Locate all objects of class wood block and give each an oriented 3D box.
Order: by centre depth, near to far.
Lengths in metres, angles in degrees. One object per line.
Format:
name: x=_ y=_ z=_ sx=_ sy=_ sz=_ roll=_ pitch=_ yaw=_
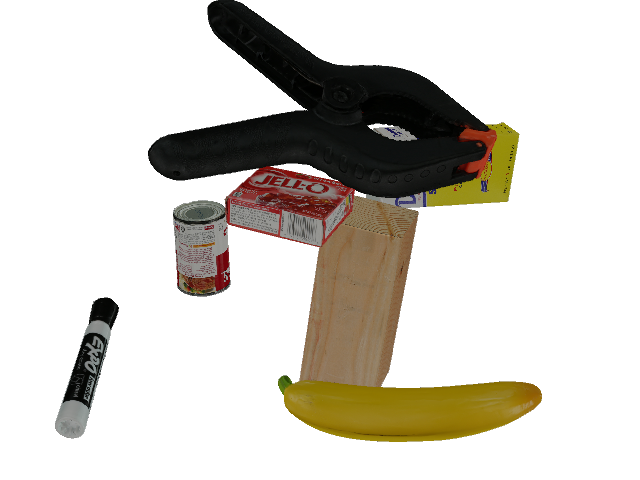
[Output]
wood block: x=0.042 y=0.065 z=1.198 sx=0.090 sy=0.206 sz=0.090 roll=14 pitch=24 yaw=13

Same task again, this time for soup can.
soup can: x=-0.148 y=0.009 z=1.329 sx=0.068 sy=0.102 sz=0.068 roll=-1 pitch=25 yaw=0

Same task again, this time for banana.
banana: x=0.056 y=0.116 z=0.760 sx=0.198 sy=0.037 sz=0.069 roll=2 pitch=29 yaw=14

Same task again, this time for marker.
marker: x=-0.153 y=0.080 z=0.705 sx=0.020 sy=0.020 sz=0.121 roll=0 pitch=37 yaw=3

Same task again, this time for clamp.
clamp: x=0.000 y=-0.057 z=0.543 sx=0.171 sy=0.120 sz=0.039 roll=20 pitch=-30 yaw=8

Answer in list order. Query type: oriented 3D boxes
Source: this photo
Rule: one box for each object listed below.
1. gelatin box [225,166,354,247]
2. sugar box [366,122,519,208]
gelatin box: x=-0.025 y=-0.031 z=0.895 sx=0.089 sy=0.030 sz=0.073 roll=14 pitch=30 yaw=18
sugar box: x=0.146 y=-0.089 z=1.278 sx=0.176 sy=0.093 sz=0.048 roll=-6 pitch=26 yaw=-21
